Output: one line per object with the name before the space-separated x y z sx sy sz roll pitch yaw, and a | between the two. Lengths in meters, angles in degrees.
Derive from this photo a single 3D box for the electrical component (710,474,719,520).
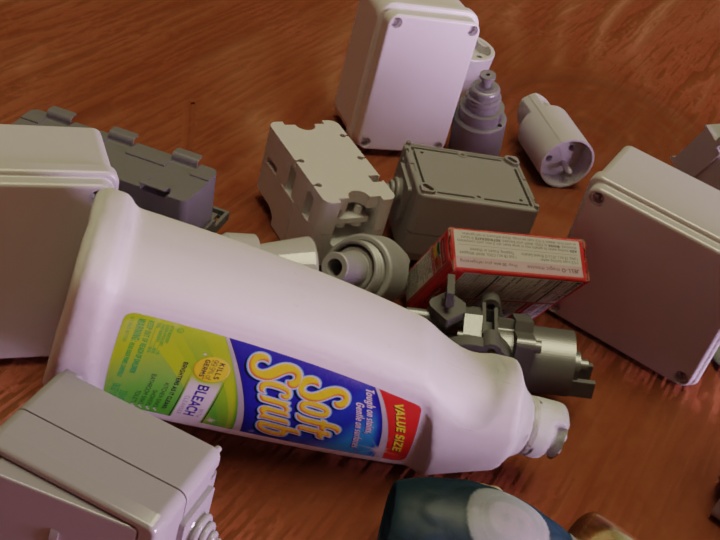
electrical component | 0.249 0.073 0.552 0.062 0.150 0.089 38 40 26

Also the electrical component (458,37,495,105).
electrical component | 0.078 -0.166 0.893 0.055 0.047 0.055 11 36 -8

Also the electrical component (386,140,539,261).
electrical component | 0.057 -0.039 0.700 0.096 0.061 0.061 7 37 -15

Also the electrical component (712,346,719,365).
electrical component | 0.271 0.021 0.682 0.064 0.099 0.099 12 35 -18

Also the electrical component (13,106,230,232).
electrical component | -0.145 -0.043 0.610 0.121 0.063 0.078 19 35 11

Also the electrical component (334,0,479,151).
electrical component | 0.033 -0.147 0.792 0.078 0.113 0.057 1 36 -22

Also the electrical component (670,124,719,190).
electrical component | 0.319 -0.082 0.864 0.121 0.078 0.063 -9 65 -32

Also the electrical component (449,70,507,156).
electrical component | 0.090 -0.115 0.808 0.040 0.078 0.040 3 47 -3

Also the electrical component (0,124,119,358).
electrical component | -0.181 -0.013 0.525 0.109 0.108 0.056 -1 36 -24

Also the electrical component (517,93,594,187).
electrical component | 0.148 -0.105 0.843 0.043 0.043 0.081 3 38 -19

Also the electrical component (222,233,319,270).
electrical component | -0.056 0.002 0.612 0.055 0.045 0.045 3 38 -19

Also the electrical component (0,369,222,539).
electrical component | -0.105 0.098 0.447 0.096 0.061 0.061 25 36 10

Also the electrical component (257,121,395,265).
electrical component | -0.025 -0.047 0.681 0.050 0.055 0.089 -6 41 -29

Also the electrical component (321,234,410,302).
electrical component | 0.000 0.000 0.626 0.043 0.043 0.062 36 14 25

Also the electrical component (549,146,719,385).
electrical component | 0.182 -0.002 0.657 0.109 0.108 0.056 31 46 18
